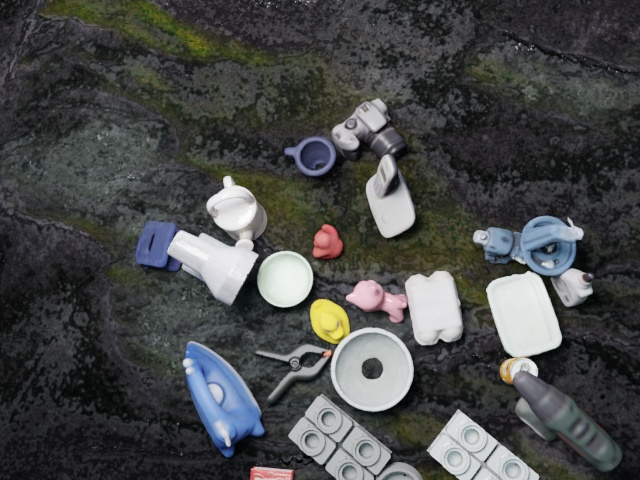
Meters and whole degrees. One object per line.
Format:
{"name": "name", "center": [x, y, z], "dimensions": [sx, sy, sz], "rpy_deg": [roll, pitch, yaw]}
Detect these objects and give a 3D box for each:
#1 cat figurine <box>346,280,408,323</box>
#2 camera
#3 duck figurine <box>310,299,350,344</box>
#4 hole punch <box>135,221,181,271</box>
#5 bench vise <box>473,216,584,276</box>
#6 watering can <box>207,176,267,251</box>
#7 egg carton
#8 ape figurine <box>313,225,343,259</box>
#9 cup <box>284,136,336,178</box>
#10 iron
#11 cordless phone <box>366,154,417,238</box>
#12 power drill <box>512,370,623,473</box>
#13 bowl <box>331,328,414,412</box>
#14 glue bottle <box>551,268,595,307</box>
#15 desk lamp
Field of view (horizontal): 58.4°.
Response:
{"name": "cat figurine", "center": [0.123, 0.123, 1.197], "dimensions": [0.127, 0.118, 0.067], "rpy_deg": [17, 80, 10]}
{"name": "camera", "center": [0.118, -0.232, 1.285], "dimensions": [0.143, 0.101, 0.136], "rpy_deg": [-39, 76, -3]}
{"name": "duck figurine", "center": [0.018, 0.171, 1.214], "dimensions": [0.077, 0.086, 0.104], "rpy_deg": [-35, 76, -2]}
{"name": "hole punch", "center": [-0.365, 0.014, 1.291], "dimensions": [0.101, 0.091, 0.109], "rpy_deg": [10, 79, 9]}
{"name": "bench vise", "center": [0.419, 0.014, 1.134], "dimensions": [0.207, 0.220, 0.121], "rpy_deg": [-9, 76, 5]}
{"name": "watering can", "center": [-0.177, -0.059, 1.232], "dimensions": [0.101, 0.194, 0.172], "rpy_deg": [-39, 76, -3]}
{"name": "egg carton", "center": [0.241, 0.143, 1.204], "dimensions": [0.107, 0.069, 0.150], "rpy_deg": [-11, 76, 4]}
{"name": "ape figurine", "center": [0.011, 0.004, 1.249], "dimensions": [0.076, 0.092, 0.078], "rpy_deg": [40, 85, 13]}
{"name": "cup", "center": [-0.019, -0.177, 1.292], "dimensions": [0.117, 0.095, 0.092], "rpy_deg": [11, 79, 9]}
{"name": "iron", "center": [-0.227, 0.317, 1.181], "dimensions": [0.118, 0.141, 0.258], "rpy_deg": [-35, 76, -2]}
{"name": "cordless phone", "center": [0.152, -0.093, 1.207], "dimensions": [0.094, 0.185, 0.147], "rpy_deg": [-21, 76, 2]}
{"name": "power drill", "center": [0.437, 0.329, 1.068], "dimensions": [0.229, 0.208, 0.076], "rpy_deg": [40, 85, 13]}
{"name": "bowl", "center": [0.109, 0.268, 1.188], "dimensions": [0.167, 0.075, 0.167], "rpy_deg": [-1, 77, 6]}
{"name": "glue bottle", "center": [0.508, 0.086, 1.132], "dimensions": [0.037, 0.173, 0.078], "rpy_deg": [-23, 76, 1]}
{"name": "desk lamp", "center": [-0.220, 0.053, 1.202], "dimensions": [0.203, 0.214, 0.118], "rpy_deg": [26, 82, 12]}
